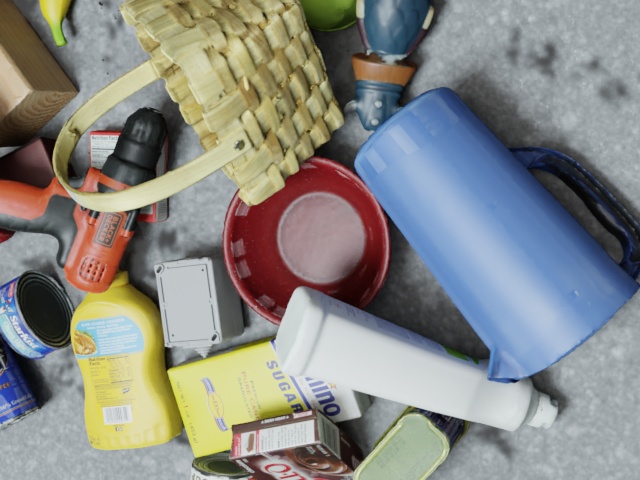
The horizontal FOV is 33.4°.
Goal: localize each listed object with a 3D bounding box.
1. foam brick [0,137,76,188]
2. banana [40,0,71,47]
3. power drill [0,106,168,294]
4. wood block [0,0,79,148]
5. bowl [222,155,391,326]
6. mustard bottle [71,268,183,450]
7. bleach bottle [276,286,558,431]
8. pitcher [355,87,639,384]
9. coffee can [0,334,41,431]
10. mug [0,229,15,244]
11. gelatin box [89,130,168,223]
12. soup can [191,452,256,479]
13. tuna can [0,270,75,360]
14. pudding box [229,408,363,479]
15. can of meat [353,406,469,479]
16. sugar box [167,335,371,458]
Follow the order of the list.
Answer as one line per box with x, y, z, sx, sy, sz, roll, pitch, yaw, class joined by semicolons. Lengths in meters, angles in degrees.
-0.291;-0.062;1.066;0.078;0.053;0.051;-26;87;10;foam brick
-0.219;-0.286;1.033;0.069;0.037;0.198;38;106;3;banana
-0.250;-0.061;0.988;0.187;0.057;0.184;21;92;-11;power drill
-0.347;-0.199;1.054;0.091;0.090;0.206;-38;84;18;wood block
-0.006;0.001;0.985;0.162;0.055;0.162;2;96;17;bowl
-0.198;0.108;1.056;0.096;0.058;0.191;-8;94;24;mustard bottle
0.090;0.114;0.917;0.250;0.102;0.068;20;98;-10;bleach bottle
0.150;-0.014;0.903;0.243;0.149;0.145;51;121;8;pitcher
-0.363;0.135;1.089;0.103;0.102;0.140;-29;87;18;coffee can
-0.367;-0.030;1.071;0.081;0.117;0.093;-24;45;13;mug
-0.188;-0.063;1.050;0.073;0.030;0.089;3;97;18;gelatin box
-0.095;0.266;1.036;0.068;0.068;0.102;8;98;17;soup can
-0.284;0.075;1.066;0.034;0.086;0.086;-27;88;20;tuna can
-0.019;0.199;0.985;0.090;0.113;0.039;-15;52;18;pudding box
0.082;0.190;0.963;0.057;0.083;0.102;41;106;9;can of meat
-0.049;0.142;1.019;0.176;0.048;0.093;-18;92;20;sugar box
